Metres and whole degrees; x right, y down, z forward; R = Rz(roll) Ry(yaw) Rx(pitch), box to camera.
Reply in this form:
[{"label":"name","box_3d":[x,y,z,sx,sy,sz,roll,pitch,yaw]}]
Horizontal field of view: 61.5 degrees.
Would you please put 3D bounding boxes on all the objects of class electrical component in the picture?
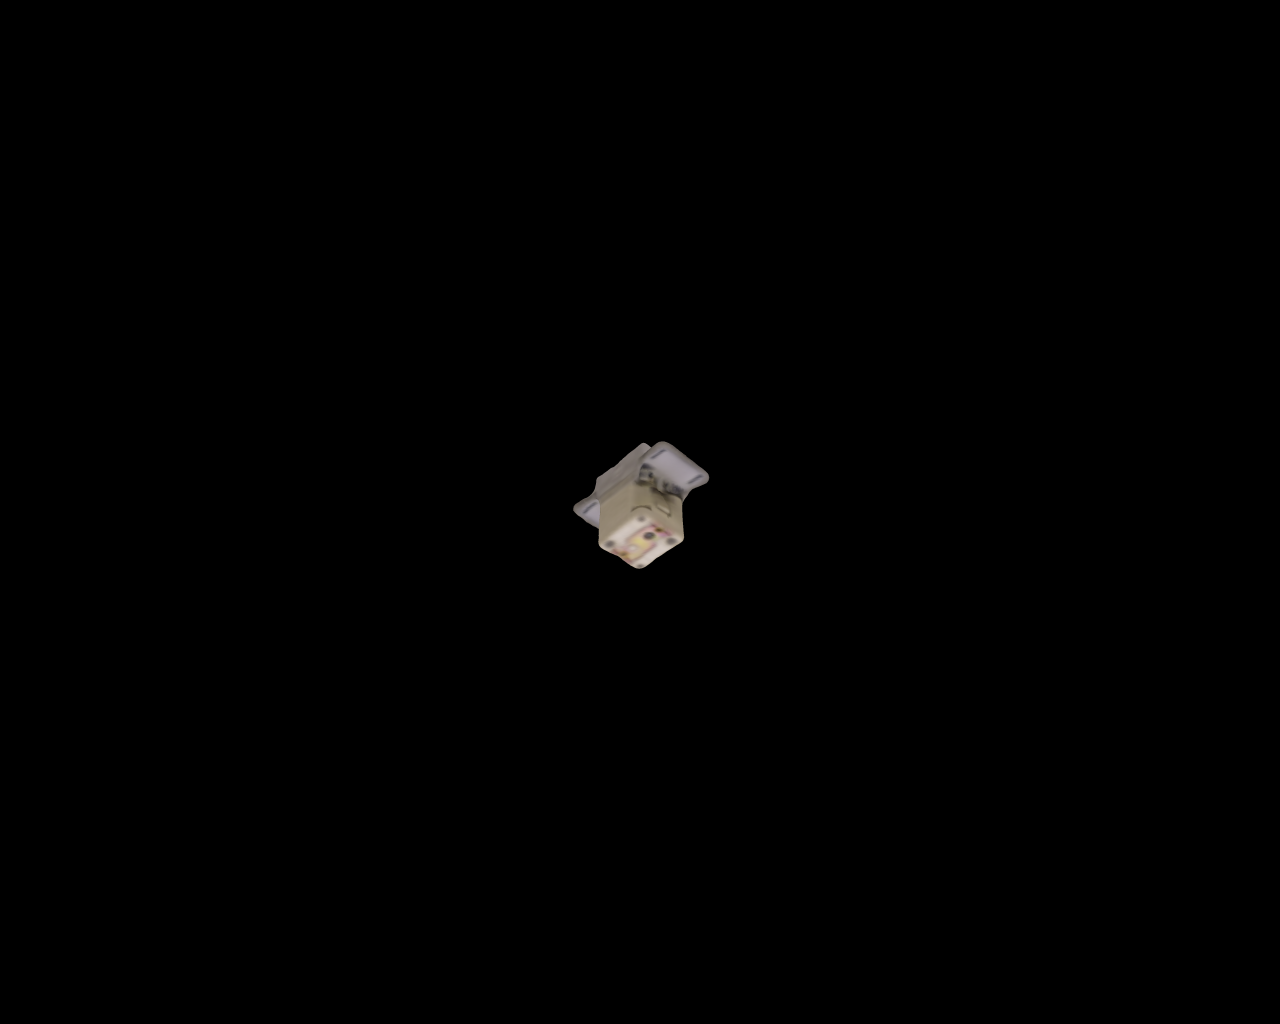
[{"label":"electrical component","box_3d":[0.001,-0.003,0.650,0.042,0.064,0.081,33,-54,-29]}]
